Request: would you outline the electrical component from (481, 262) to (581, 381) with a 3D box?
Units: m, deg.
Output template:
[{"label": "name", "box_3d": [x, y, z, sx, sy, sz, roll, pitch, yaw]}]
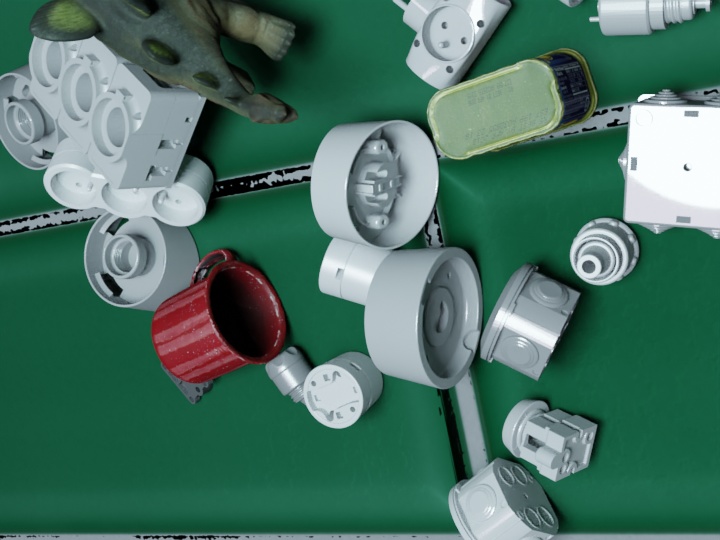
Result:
[{"label": "electrical component", "box_3d": [0.126, 0.039, 0.803, 0.051, 0.080, 0.080, 26, 113, 12]}]

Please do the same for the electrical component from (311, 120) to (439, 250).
[{"label": "electrical component", "box_3d": [0.009, -0.066, 0.825, 0.064, 0.099, 0.099, 8, 107, 31]}]

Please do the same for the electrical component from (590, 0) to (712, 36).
[{"label": "electrical component", "box_3d": [0.198, -0.180, 0.731, 0.078, 0.040, 0.040, 4, 105, 25]}]

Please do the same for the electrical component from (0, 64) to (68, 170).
[{"label": "electrical component", "box_3d": [-0.286, -0.142, 0.981, 0.099, 0.064, 0.099, 18, 122, 31]}]

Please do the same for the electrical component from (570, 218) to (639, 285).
[{"label": "electrical component", "box_3d": [0.173, -0.009, 0.776, 0.048, 0.062, 0.048, 7, 107, 24]}]

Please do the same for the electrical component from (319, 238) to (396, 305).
[{"label": "electrical component", "box_3d": [0.000, 0.000, 0.870, 0.047, 0.055, 0.055, 20, 111, 17]}]

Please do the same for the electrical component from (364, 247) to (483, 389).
[{"label": "electrical component", "box_3d": [0.044, 0.034, 0.829, 0.060, 0.108, 0.108, 4, 105, 32]}]

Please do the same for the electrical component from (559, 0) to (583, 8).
[{"label": "electrical component", "box_3d": [0.140, -0.217, 0.743, 0.047, 0.055, 0.055, 34, 116, 19]}]

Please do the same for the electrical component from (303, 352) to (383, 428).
[{"label": "electrical component", "box_3d": [-0.012, 0.099, 0.905, 0.055, 0.047, 0.055, 7, 106, 25]}]

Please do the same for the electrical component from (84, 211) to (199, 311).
[{"label": "electrical component", "box_3d": [-0.197, -0.010, 0.972, 0.099, 0.064, 0.099, 0, 90, 25]}]

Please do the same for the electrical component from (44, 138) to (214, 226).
[{"label": "electrical component", "box_3d": [-0.196, -0.088, 0.934, 0.138, 0.073, 0.052, 10, 137, -2]}]

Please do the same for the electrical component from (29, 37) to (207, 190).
[{"label": "electrical component", "box_3d": [-0.204, -0.144, 0.875, 0.150, 0.062, 0.089, 45, 123, 29]}]

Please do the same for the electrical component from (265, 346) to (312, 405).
[{"label": "electrical component", "box_3d": [-0.053, 0.099, 0.932, 0.035, 0.035, 0.061, -37, 88, 29]}]

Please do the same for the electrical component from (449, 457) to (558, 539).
[{"label": "electrical component", "box_3d": [0.113, 0.192, 0.850, 0.051, 0.080, 0.080, -44, 82, 23]}]

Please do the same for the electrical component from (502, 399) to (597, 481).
[{"label": "electrical component", "box_3d": [0.144, 0.129, 0.830, 0.055, 0.066, 0.048, 24, 114, 40]}]

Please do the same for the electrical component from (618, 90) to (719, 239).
[{"label": "electrical component", "box_3d": [0.229, -0.073, 0.739, 0.100, 0.048, 0.099, 7, 105, 26]}]

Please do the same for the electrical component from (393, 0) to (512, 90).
[{"label": "electrical component", "box_3d": [0.059, -0.186, 0.796, 0.079, 0.044, 0.077, 41, 117, 12]}]
